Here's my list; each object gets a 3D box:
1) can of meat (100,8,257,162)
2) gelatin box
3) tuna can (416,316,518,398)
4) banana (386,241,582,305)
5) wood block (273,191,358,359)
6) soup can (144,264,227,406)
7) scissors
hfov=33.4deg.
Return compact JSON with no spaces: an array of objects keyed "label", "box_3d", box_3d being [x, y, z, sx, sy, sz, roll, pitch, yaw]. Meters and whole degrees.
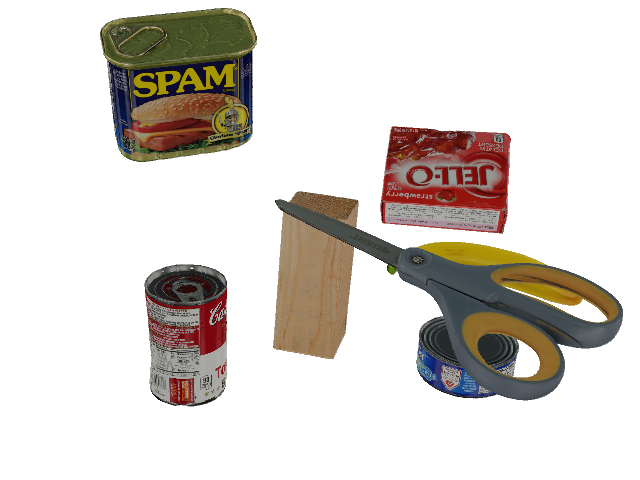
[{"label":"can of meat","box_3d":[-0.096,-0.106,0.735,0.102,0.084,0.057,-9,44,-12]},{"label":"gelatin box","box_3d":[0.091,-0.045,0.770,0.089,0.073,0.030,5,-37,7]},{"label":"tuna can","box_3d":[0.126,0.100,0.923,0.086,0.034,0.086,3,26,-2]},{"label":"banana","box_3d":[0.171,0.033,1.104,0.198,0.037,0.069,8,38,11]},{"label":"wood block","box_3d":[-0.007,0.047,1.481,0.090,0.206,0.090,9,22,9]},{"label":"soup can","box_3d":[-0.113,0.081,0.901,0.068,0.102,0.068,2,25,-1]},{"label":"scissors","box_3d":[0.051,0.028,0.551,0.202,0.016,0.096,13,43,18]}]
